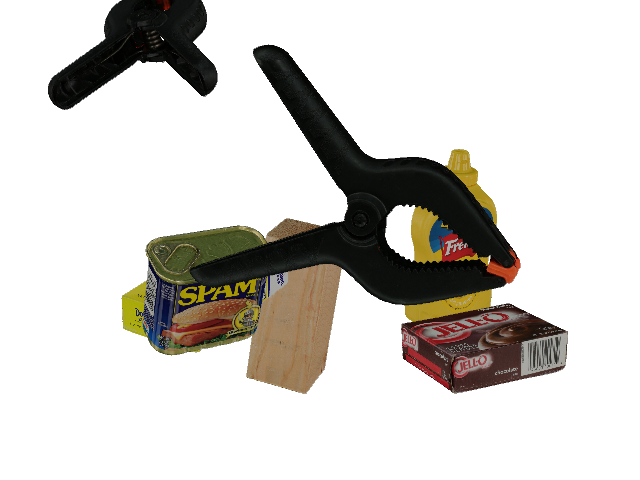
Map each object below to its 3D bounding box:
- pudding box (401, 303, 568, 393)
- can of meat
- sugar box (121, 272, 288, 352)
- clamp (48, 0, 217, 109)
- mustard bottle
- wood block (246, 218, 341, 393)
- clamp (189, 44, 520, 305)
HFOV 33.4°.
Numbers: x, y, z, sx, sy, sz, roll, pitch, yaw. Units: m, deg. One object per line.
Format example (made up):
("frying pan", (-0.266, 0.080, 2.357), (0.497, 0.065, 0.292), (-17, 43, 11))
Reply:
("pudding box", (0.137, 0.089, 0.903), (0.113, 0.039, 0.090), (-7, 16, -22))
("can of meat", (-0.095, 0.042, 0.881), (0.101, 0.084, 0.057), (-9, 42, -27))
("sugar box", (-0.116, 0.050, 1.112), (0.093, 0.048, 0.176), (15, 31, 25))
("clamp", (-0.118, -0.150, 0.794), (0.120, 0.039, 0.171), (6, 42, 11))
("mustard bottle", (0.143, -0.004, 1.150), (0.096, 0.192, 0.058), (-6, 20, -22))
("wood block", (-0.033, 0.086, 1.437), (0.090, 0.206, 0.090), (14, 20, 13))
("clamp", (0.026, -0.026, 0.673), (0.210, 0.165, 0.036), (14, 15, 13))
